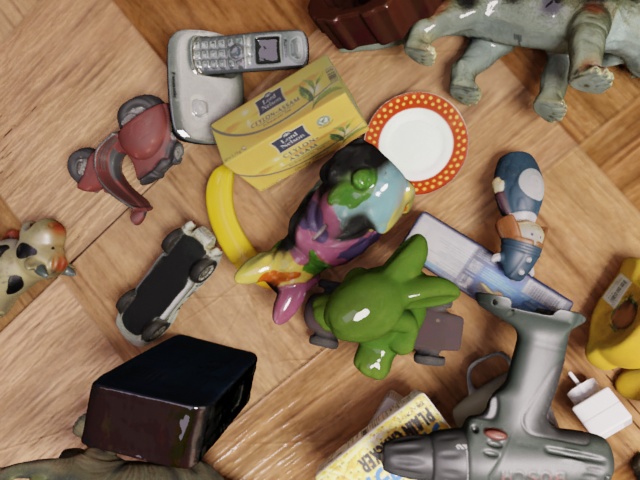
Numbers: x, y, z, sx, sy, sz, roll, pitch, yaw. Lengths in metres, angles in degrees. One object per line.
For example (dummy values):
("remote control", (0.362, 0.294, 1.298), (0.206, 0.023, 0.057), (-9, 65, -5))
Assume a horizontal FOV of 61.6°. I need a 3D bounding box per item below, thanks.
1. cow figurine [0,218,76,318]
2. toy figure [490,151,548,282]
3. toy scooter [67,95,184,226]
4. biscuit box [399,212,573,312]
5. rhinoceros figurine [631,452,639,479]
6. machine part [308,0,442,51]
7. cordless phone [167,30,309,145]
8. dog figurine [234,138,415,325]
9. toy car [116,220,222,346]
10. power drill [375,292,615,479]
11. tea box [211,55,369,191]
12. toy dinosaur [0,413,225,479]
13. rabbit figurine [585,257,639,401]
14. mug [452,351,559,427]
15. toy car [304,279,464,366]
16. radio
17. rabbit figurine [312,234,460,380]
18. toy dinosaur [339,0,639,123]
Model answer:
("cow figurine", (-0.446, 0.044, 0.784), (0.195, 0.085, 0.127), (-44, 77, 8))
("toy figure", (0.227, -0.028, 0.616), (0.064, 0.057, 0.154), (3, 63, 7))
("toy scooter", (-0.254, -0.102, 0.741), (0.184, 0.075, 0.135), (-35, 84, 15))
("biscuit box", (0.196, 0.041, 0.651), (0.203, 0.063, 0.059), (33, 98, 9))
("rhinoceros figurine", (0.447, 0.240, 0.597), (0.112, 0.073, 0.190), (41, 100, 9))
("machine part", (0.072, -0.299, 0.626), (0.179, 0.056, 0.179), (-19, 51, 25))
("cordless phone", (-0.102, -0.199, 0.701), (0.184, 0.088, 0.146), (-3, 91, 8))
("dog figurine", (-0.001, -0.002, 0.641), (0.108, 0.191, 0.219), (44, 85, 1))
("toy car", (-0.211, 0.062, 0.744), (0.073, 0.056, 0.201), (43, 104, 12))
("power drill", (0.187, 0.161, 0.562), (0.232, 0.086, 0.207), (9, 78, 7))
("tea box", (-0.036, -0.140, 0.672), (0.170, 0.098, 0.068), (-28, 66, 15))
("toy dinosaur", (-0.181, 0.327, 0.679), (0.471, 0.199, 0.105), (11, 108, -20))
("rabbit figurine", (0.396, 0.123, 0.588), (0.173, 0.122, 0.162), (21, 100, -8))
("mug", (0.212, 0.196, 0.647), (0.107, 0.081, 0.109), (-30, 79, 17))
("toy car", (0.078, 0.104, 0.685), (0.202, 0.053, 0.089), (5, 81, 15))
("radio", (-0.167, 0.184, 0.655), (0.131, 0.229, 0.073), (12, 96, 8))
("rabbit figurine", (0.069, 0.075, 0.576), (0.159, 0.170, 0.121), (-35, 75, 9))
("toy dinosaur", (0.232, -0.252, 0.610), (0.405, 0.131, 0.192), (23, 77, 19))
